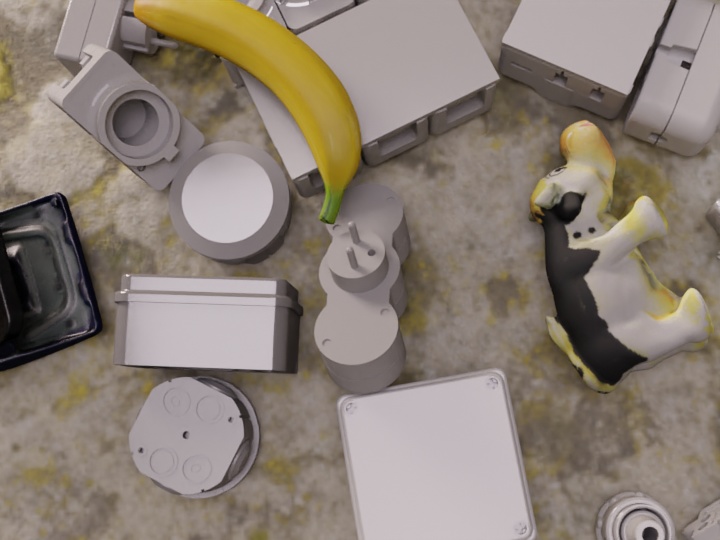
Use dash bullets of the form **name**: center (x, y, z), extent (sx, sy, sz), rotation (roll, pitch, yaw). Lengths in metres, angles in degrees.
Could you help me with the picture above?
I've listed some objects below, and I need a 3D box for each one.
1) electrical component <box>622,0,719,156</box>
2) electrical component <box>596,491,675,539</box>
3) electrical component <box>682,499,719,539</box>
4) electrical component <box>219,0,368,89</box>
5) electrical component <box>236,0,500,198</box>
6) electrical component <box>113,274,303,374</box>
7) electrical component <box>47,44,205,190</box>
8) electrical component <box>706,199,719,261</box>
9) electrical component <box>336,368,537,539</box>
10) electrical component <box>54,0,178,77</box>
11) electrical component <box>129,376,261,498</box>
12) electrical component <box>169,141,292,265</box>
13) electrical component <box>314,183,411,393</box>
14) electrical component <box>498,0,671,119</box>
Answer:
- **electrical component**: center (0.222, -0.128, 0.720), extent (0.059, 0.053, 0.095), rotation (22, 82, 7)
- **electrical component**: center (0.174, 0.162, 0.666), extent (0.048, 0.062, 0.048), rotation (-1, 80, 4)
- **electrical component**: center (0.244, 0.168, 0.666), extent (0.055, 0.048, 0.066), rotation (50, 120, 4)
- **electrical component**: center (-0.041, -0.205, 0.747), extent (0.150, 0.061, 0.089), rotation (-25, 79, -1)
- **electrical component**: center (0.006, -0.123, 0.729), extent (0.150, 0.061, 0.089), rotation (-26, 79, -1)
- **electrical component**: center (-0.097, 0.036, 0.700), extent (0.113, 0.078, 0.057), rotation (2, 83, 4)
- **electrical component**: center (-0.155, -0.101, 0.716), extent (0.050, 0.056, 0.089), rotation (-50, 122, -5)
- **electrical component**: center (0.272, -0.034, 0.699), extent (0.096, 0.061, 0.061), rotation (-35, 79, 5)
- **electrical component**: center (0.048, 0.126, 0.684), extent (0.109, 0.056, 0.108), rotation (-10, 79, 2)
- **electrical component**: center (-0.162, -0.173, 0.757), extent (0.076, 0.047, 0.083), rotation (13, 81, 6)
- **electrical component**: center (-0.108, 0.108, 0.701), extent (0.080, 0.051, 0.080), rotation (-1, 80, 4)
- **electrical component**: center (-0.085, -0.043, 0.726), extent (0.080, 0.051, 0.080), rotation (-1, 80, 4)
- **electrical component**: center (0.000, 0.000, 0.676), extent (0.052, 0.073, 0.138), rotation (-3, 55, 10)
- **electrical component**: center (0.165, -0.190, 0.731), extent (0.089, 0.061, 0.150), rotation (25, 82, 8)
